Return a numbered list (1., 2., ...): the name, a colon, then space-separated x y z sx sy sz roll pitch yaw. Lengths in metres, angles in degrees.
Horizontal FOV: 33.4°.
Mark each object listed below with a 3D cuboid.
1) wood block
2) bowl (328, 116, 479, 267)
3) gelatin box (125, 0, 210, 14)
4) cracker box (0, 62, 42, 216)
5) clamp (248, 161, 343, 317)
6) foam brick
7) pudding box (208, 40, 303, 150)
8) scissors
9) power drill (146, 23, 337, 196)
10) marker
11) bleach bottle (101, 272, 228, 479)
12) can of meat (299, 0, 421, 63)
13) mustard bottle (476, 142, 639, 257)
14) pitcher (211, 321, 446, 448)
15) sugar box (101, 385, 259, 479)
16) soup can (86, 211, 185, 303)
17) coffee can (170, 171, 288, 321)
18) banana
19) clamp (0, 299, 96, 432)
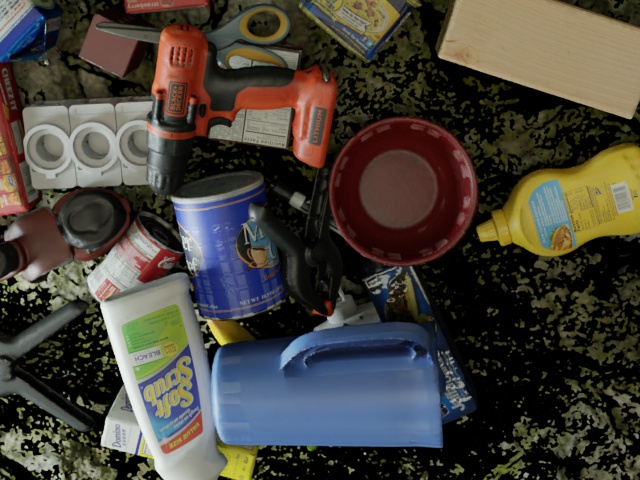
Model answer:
1. wood block: 0.232 -0.204 1.103 0.206 0.090 0.091 17 106 -2
2. bowl: 0.088 -0.054 1.162 0.162 0.055 0.162 0 96 -1
3. gelatin box: -0.163 -0.278 1.122 0.089 0.030 0.073 -5 99 1
4. cracker box: -0.429 -0.100 1.171 0.214 0.072 0.164 -9 105 6
5. clamp: -0.008 0.001 1.166 0.120 0.039 0.171 -37 126 -24
6. foam brick: -0.213 -0.210 1.126 0.053 0.078 0.051 25 107 -5
7. pudding box: -0.070 -0.159 1.155 0.090 0.039 0.113 8 108 -3
8. scissors: -0.116 -0.219 1.089 0.201 0.016 0.096 22 105 -18
9. power drill: -0.084 -0.122 1.100 0.187 0.057 0.184 5 119 -12
10. marker: -0.004 -0.032 1.200 0.121 0.020 0.020 30 105 -6
11. bleach bottle: -0.153 0.169 1.160 0.102 0.068 0.251 -19 97 -6
12. can of meat: 0.041 -0.247 1.115 0.102 0.057 0.084 39 106 -8
13. mustard bottle: 0.265 -0.034 1.167 0.192 0.058 0.096 -17 105 7
14. pitcher: 0.011 0.151 1.126 0.243 0.145 0.149 -3 97 5
15. sugar box: -0.157 0.224 1.244 0.176 0.093 0.048 12 107 -1
16. soup can: -0.207 0.027 1.200 0.068 0.068 0.102 39 104 -9
17. coffee can: -0.099 0.005 1.171 0.103 0.103 0.140 -10 106 5
18. banana: -0.063 0.155 1.233 0.037 0.070 0.198 -40 94 -8
19. clamp: -0.362 0.137 1.255 0.210 0.036 0.165 8 106 1
